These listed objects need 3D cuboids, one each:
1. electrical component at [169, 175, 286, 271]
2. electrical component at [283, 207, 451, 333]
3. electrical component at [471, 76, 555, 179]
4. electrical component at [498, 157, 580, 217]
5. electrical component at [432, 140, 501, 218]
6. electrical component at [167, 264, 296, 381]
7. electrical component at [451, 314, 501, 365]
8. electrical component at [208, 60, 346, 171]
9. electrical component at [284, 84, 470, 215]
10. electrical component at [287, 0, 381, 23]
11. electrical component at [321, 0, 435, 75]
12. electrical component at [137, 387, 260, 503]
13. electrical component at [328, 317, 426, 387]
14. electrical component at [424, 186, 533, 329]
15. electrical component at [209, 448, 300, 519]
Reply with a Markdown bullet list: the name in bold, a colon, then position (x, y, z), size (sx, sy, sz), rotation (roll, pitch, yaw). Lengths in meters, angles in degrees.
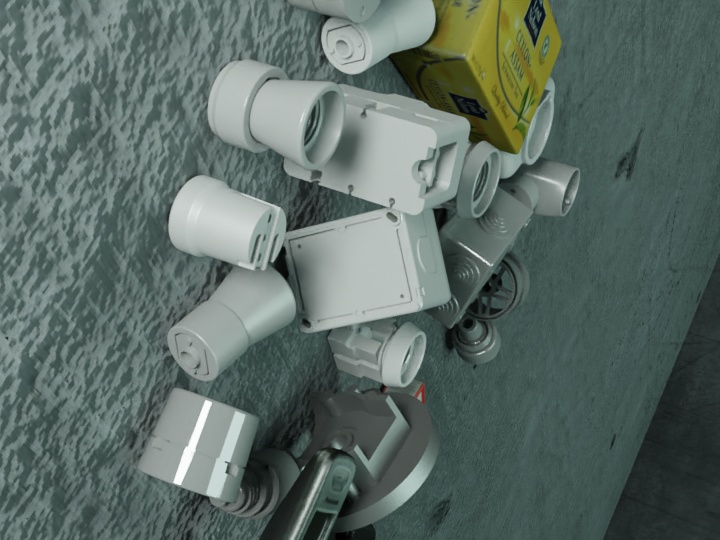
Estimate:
- **electrical component**: position (-0.065, -0.022, 0.537), size (0.040, 0.046, 0.040), rotation (-48, 148, -43)
- **electrical component**: position (0.000, 0.000, 0.651), size (0.061, 0.096, 0.061), rotation (-9, 87, -65)
- **electrical component**: position (0.115, -0.118, 0.851), size (0.095, 0.059, 0.053), rotation (-50, 150, -40)
- **electrical component**: position (0.137, -0.068, 0.917), size (0.079, 0.077, 0.043), rotation (-48, 148, -43)
- **electrical component**: position (0.067, -0.070, 0.782), size (0.058, 0.057, 0.078), rotation (-68, 157, -6)
- **electrical component**: position (-0.071, 0.029, 0.574), size (0.065, 0.044, 0.044), rotation (-43, 145, -40)
- **electrical component**: position (0.105, 0.060, 0.990), size (0.043, 0.043, 0.062), rotation (-64, 155, -15)
- **electrical component**: position (-0.041, -0.078, 0.535), size (0.045, 0.055, 0.045), rotation (-48, 148, -43)
- **electrical component**: position (0.011, -0.071, 0.614), size (0.056, 0.089, 0.050), rotation (-27, 132, -59)
- **electrical component**: position (-0.012, -0.161, 0.511), size (0.052, 0.074, 0.138), rotation (-69, 157, -4)
- **electrical component**: position (0.008, -0.139, 0.619), size (0.065, 0.044, 0.044), rotation (-40, 143, -43)
- **electrical component**: position (-0.085, 0.093, 0.576), size (0.047, 0.055, 0.055), rotation (-70, 158, -11)
- **electrical component**: position (0.013, 0.054, 0.763), size (0.048, 0.055, 0.066), rotation (-58, 154, -27)
- **electrical component**: position (0.085, -0.013, 0.845), size (0.099, 0.048, 0.099), rotation (-48, 170, -43)
- **electrical component**: position (-0.067, 0.133, 0.663), size (0.078, 0.040, 0.040), rotation (5, 103, -67)
